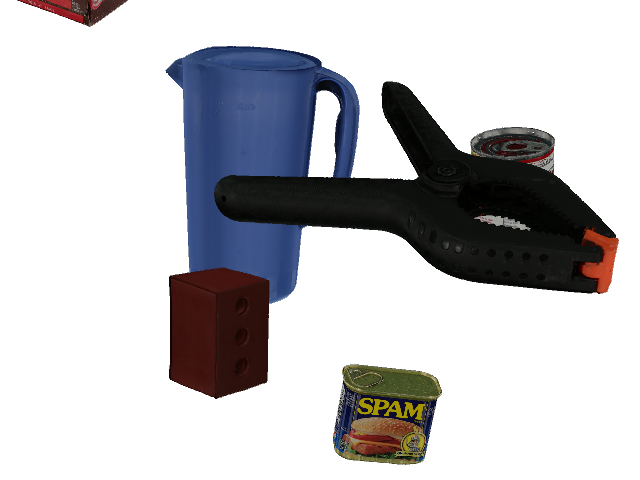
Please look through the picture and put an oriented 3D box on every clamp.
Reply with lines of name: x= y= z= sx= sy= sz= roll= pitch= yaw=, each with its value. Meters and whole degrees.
clamp: x=0.057 y=-0.020 z=0.579 sx=0.164 sy=0.036 sz=0.210 roll=-30 pitch=44 yaw=-32

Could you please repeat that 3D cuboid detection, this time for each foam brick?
foam brick: x=-0.072 y=0.063 z=0.754 sx=0.051 sy=0.078 sz=0.052 roll=12 pitch=17 yaw=42

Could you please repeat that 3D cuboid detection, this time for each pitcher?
pitcher: x=-0.061 y=-0.063 z=1.037 sx=0.144 sy=0.243 sz=0.149 roll=-10 pitch=23 yaw=-33

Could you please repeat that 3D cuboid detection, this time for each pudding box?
pudding box: x=-0.185 y=-0.210 z=0.810 sx=0.090 sy=0.039 sz=0.113 roll=21 pitch=36 yaw=10

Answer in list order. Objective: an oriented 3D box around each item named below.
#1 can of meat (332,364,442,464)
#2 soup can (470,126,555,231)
can of meat: x=0.067 y=0.182 z=1.106 sx=0.102 sy=0.084 sz=0.057 roll=7 pitch=19 yaw=-7
soup can: x=0.160 y=-0.035 z=0.886 sx=0.068 sy=0.102 sz=0.068 roll=-5 pitch=25 yaw=2
